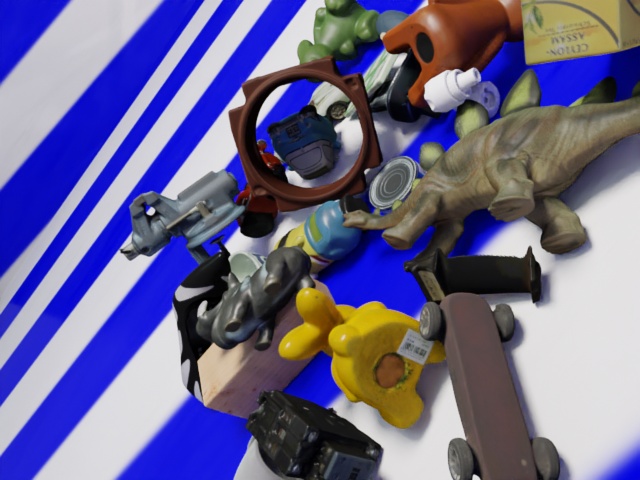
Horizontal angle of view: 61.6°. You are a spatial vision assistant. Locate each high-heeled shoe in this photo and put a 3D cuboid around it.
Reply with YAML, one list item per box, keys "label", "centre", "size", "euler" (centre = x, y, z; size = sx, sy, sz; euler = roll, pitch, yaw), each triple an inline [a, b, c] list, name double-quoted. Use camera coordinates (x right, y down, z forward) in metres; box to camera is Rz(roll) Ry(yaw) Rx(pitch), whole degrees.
- label: "high-heeled shoe"
  centre: [-0.168, 0.145, 0.831]
  size: [0.145, 0.086, 0.248]
  euler: [54, 135, 31]

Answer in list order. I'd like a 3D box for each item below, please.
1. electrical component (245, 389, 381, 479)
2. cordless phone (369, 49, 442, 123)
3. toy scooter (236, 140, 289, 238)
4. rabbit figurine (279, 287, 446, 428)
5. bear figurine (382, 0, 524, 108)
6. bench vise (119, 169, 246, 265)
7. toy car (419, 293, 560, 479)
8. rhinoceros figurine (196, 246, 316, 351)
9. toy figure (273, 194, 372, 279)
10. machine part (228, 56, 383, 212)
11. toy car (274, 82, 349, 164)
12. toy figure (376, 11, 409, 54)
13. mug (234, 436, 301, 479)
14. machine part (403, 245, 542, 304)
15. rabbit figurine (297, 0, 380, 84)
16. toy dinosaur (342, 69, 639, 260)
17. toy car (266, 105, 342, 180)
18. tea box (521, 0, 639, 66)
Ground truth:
- label: "electrical component"
  centre: [-0.002, 0.223, 0.593]
  size: [0.134, 0.115, 0.058]
  euler: [19, 84, 55]
- label: "cordless phone"
  centre: [0.132, -0.249, 0.825]
  size: [0.146, 0.088, 0.184]
  euler: [-60, 20, -1]
- label: "toy scooter"
  centre: [-0.107, -0.097, 0.958]
  size: [0.183, 0.075, 0.135]
  euler: [-54, 44, 49]
- label: "rabbit figurine"
  centre: [0.036, 0.122, 0.617]
  size: [0.173, 0.162, 0.121]
  euler: [-156, 84, -73]
- label: "bear figurine"
  centre: [0.200, -0.269, 0.688]
  size: [0.196, 0.120, 0.132]
  euler: [-28, 1, -18]
- label: "bench vise"
  centre: [-0.199, 0.006, 0.897]
  size: [0.223, 0.240, 0.129]
  euler: [-40, 16, -19]
- label: "toy car"
  centre: [0.150, 0.138, 0.497]
  size: [0.053, 0.089, 0.202]
  euler: [102, 167, -50]
- label: "rhinoceros figurine"
  centre: [-0.090, 0.078, 0.690]
  size: [0.190, 0.073, 0.112]
  euler: [-41, 39, 25]
- label: "toy figure"
  centre: [0.001, -0.001, 0.792]
  size: [0.180, 0.082, 0.089]
  euler: [-43, 18, 34]
- label: "machine part"
  centre: [-0.019, -0.152, 0.788]
  size: [0.201, 0.201, 0.087]
  euler: [-13, 13, 9]
- label: "toy car"
  centre: [-0.018, -0.222, 1.004]
  size: [0.202, 0.056, 0.074]
  euler: [-40, 38, 24]
- label: "toy figure"
  centre: [0.148, -0.342, 0.888]
  size: [0.064, 0.057, 0.155]
  euler: [-56, 39, 16]
- label: "mug"
  centre: [-0.071, 0.288, 0.662]
  size: [0.107, 0.080, 0.110]
  euler: [-58, 39, 17]
- label: "machine part"
  centre: [0.163, 0.042, 0.568]
  size: [0.139, 0.084, 0.039]
  euler: [-9, 35, 38]
- label: "rabbit figurine"
  centre: [0.010, -0.369, 1.013]
  size: [0.170, 0.121, 0.159]
  euler: [-55, 21, -11]
- label: "toy dinosaur"
  centre: [0.215, -0.087, 0.571]
  size: [0.472, 0.105, 0.198]
  euler: [-14, 50, 38]
- label: "toy car"
  centre: [-0.019, -0.155, 0.904]
  size: [0.109, 0.161, 0.103]
  euler: [-25, 85, 9]
- label: "tea box"
  centre: [0.289, -0.223, 0.526]
  size: [0.098, 0.169, 0.068]
  euler: [15, 122, 56]
